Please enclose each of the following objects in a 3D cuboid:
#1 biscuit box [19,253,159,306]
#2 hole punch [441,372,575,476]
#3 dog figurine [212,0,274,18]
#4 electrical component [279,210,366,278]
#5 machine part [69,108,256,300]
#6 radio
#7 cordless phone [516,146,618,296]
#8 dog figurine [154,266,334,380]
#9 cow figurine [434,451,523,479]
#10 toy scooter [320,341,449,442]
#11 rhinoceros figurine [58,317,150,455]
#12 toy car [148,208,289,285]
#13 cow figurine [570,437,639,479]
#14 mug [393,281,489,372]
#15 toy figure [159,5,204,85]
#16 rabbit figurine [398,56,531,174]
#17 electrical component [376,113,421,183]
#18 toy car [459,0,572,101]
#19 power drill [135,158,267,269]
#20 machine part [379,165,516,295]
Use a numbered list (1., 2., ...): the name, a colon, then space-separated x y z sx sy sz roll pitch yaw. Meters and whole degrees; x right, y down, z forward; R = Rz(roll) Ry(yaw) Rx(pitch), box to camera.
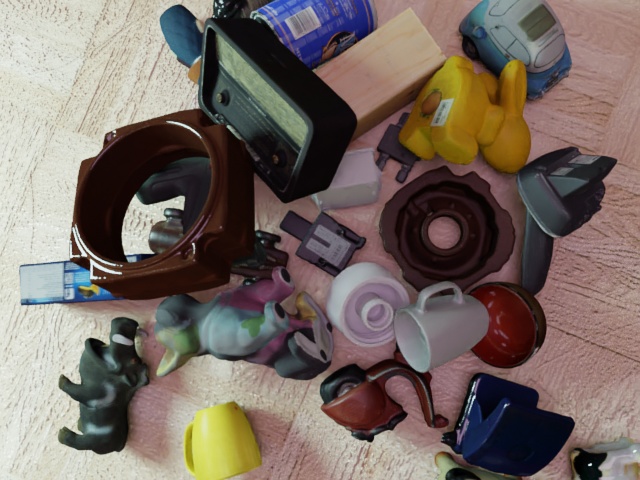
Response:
1. biscuit box: -0.313 0.055 0.742 0.203 0.063 0.059 -5 87 16
2. hole punch: 0.246 0.247 0.690 0.142 0.092 0.115 19 90 -16
3. dog figurine: -0.055 -0.357 0.761 0.172 0.121 0.190 17 102 8
4. electrical component: -0.002 -0.002 0.753 0.119 0.048 0.075 35 89 3
5. machine part: -0.182 -0.041 0.622 0.202 0.087 0.201 -10 66 14
6. radio: -0.064 -0.161 0.662 0.073 0.131 0.230 -19 57 -35
7. cordless phone: 0.319 -0.021 0.719 0.089 0.146 0.184 20 124 39
8. dog figurine: -0.113 0.132 0.723 0.219 0.108 0.191 -23 124 22
9. cow figurine: 0.241 0.344 0.678 0.195 0.127 0.085 16 91 7
10. toy scooter: 0.098 0.212 0.723 0.184 0.075 0.135 -30 87 -3
11. rhinoceros figurine: -0.296 0.202 0.748 0.112 0.073 0.190 7 88 6
12. toy car: -0.146 0.015 0.760 0.202 0.053 0.089 14 85 6
13. cow figurine: 0.391 0.348 0.696 0.098 0.068 0.167 -14 83 9
14. mug: 0.157 0.099 0.677 0.107 0.081 0.109 -15 113 -23
15. toy figure: -0.172 -0.263 0.773 0.058 0.064 0.154 -33 90 -36
16. rabbit figurine: 0.213 -0.156 0.719 0.173 0.122 0.162 25 80 -22
17. electrical component: 0.117 -0.132 0.764 0.063 0.021 0.094 28 88 5
18. toy car: 0.270 -0.273 0.722 0.109 0.103 0.161 -37 83 2
19. power drill: -0.129 -0.061 0.718 0.232 0.086 0.207 -15 67 -5
20. machine part: 0.170 -0.010 0.738 0.179 0.056 0.179 0 87 5
